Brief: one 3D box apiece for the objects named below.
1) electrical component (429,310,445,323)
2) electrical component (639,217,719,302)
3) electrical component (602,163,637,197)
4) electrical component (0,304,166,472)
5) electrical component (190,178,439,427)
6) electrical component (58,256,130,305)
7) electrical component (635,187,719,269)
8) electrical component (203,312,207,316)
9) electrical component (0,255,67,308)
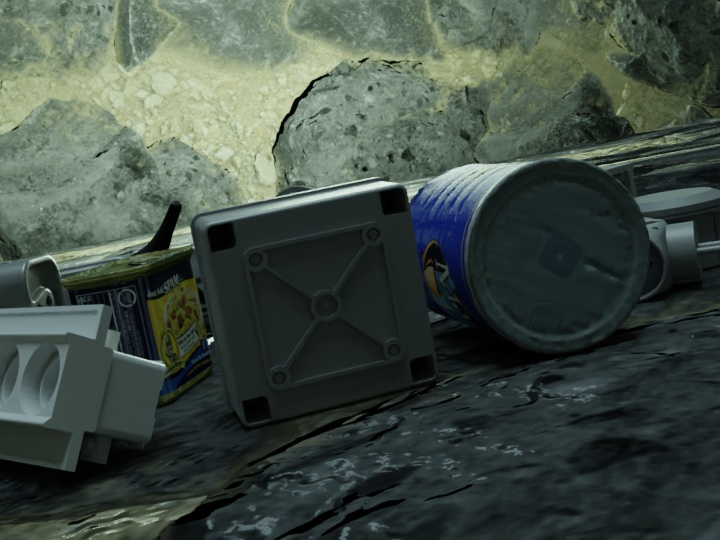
[{"bbox_3d":[0.034,0.015,0.746,0.081,0.042,0.064,-15,6,-35],"label":"electrical component"},{"bbox_3d":[0.196,-0.010,0.689,0.079,0.043,0.077,-8,7,21],"label":"electrical component"},{"bbox_3d":[0.175,-0.051,0.983,0.150,0.061,0.089,-17,9,-39],"label":"electrical component"},{"bbox_3d":[-0.159,0.061,0.554,0.063,0.078,0.121,22,-18,-41],"label":"electrical component"},{"bbox_3d":[-0.024,0.015,0.563,0.109,0.108,0.056,-13,10,-13],"label":"electrical component"},{"bbox_3d":[-0.221,0.036,0.830,0.113,0.078,0.057,-11,4,0],"label":"electrical component"},{"bbox_3d":[0.222,-0.028,0.762,0.080,0.051,0.080,-11,7,1],"label":"electrical component"},{"bbox_3d":[-0.171,0.014,1.019,0.109,0.056,0.109,-14,7,-23],"label":"electrical component"},{"bbox_3d":[-0.227,0.043,0.703,0.059,0.095,0.053,-10,6,9],"label":"electrical component"}]
